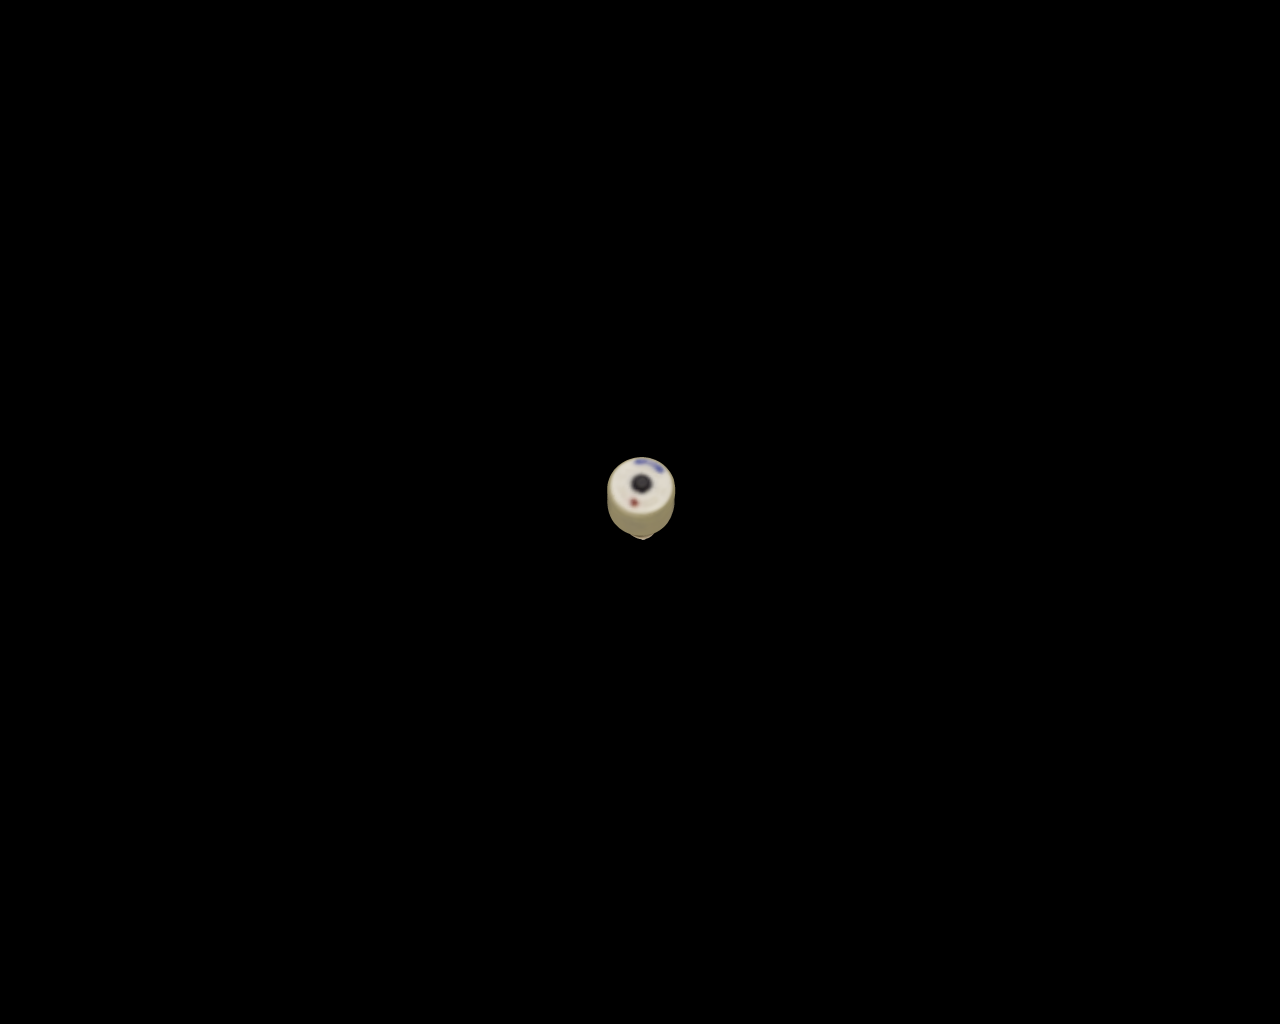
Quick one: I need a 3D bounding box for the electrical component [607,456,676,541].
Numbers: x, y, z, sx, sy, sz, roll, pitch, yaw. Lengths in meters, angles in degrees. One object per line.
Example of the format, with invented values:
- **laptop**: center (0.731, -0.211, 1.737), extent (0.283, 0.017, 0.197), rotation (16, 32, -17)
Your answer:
- **electrical component**: center (0.001, -0.003, 0.650), extent (0.040, 0.040, 0.078), rotation (0, -24, 0)
